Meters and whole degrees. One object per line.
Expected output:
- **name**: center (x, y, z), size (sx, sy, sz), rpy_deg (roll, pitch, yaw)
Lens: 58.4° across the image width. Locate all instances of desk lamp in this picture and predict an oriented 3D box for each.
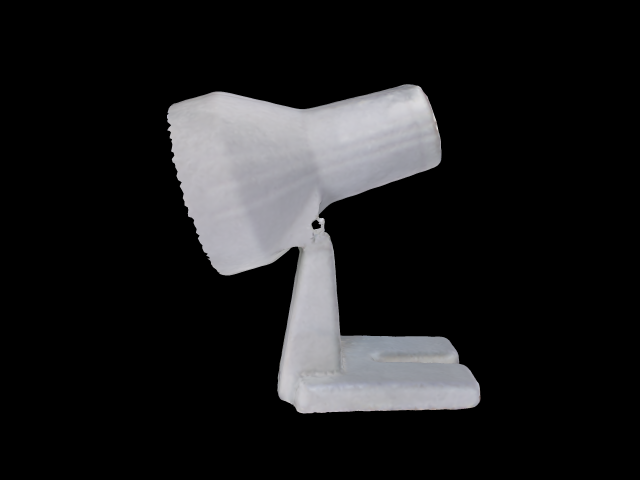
- **desk lamp**: center (0.004, 0.001, 0.400), size (0.203, 0.213, 0.118), rpy_deg (0, 11, -2)
